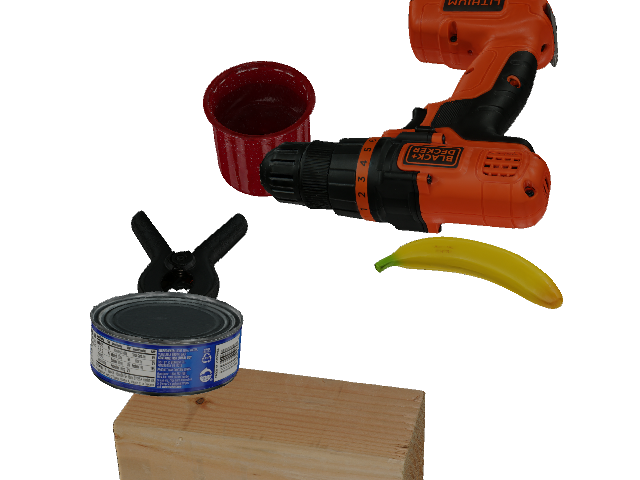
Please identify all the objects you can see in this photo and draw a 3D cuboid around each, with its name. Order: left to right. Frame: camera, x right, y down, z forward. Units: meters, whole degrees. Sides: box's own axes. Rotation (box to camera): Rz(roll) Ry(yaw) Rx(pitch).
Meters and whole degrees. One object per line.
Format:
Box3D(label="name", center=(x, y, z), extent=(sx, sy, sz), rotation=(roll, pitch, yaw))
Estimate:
Box3D(label="tuna can", center=(-0.087, 0.058, 0.605), extent=(0.086, 0.034, 0.086), rotation=(4, 14, -1))
Box3D(label="clamp", center=(-0.148, 0.025, 1.065), extent=(0.120, 0.039, 0.171), rotation=(3, 38, 11))
Box3D(label="mug", center=(-0.048, -0.101, 0.917), extent=(0.093, 0.117, 0.081), rotation=(5, -38, 5))
Box3D(label="wood block", center=(-0.033, 0.155, 0.773), extent=(0.206, 0.090, 0.090), rotation=(6, 28, 14))
Box3D(label="power drill", center=(0.069, -0.085, 0.694), extent=(0.185, 0.187, 0.057), rotation=(7, -38, 22))
Box3D(label="banana", center=(0.159, 0.030, 1.103), extent=(0.198, 0.069, 0.037), rotation=(10, -40, 25))
